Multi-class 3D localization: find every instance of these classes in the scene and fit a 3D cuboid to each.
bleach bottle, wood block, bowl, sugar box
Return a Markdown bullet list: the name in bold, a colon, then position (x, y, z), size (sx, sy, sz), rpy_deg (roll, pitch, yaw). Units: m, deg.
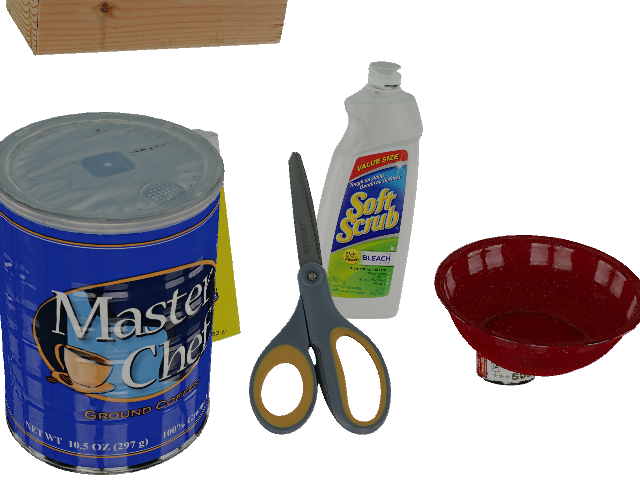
- **bleach bottle**: position (0.042, -0.048, 1.038), size (0.102, 0.251, 0.068), rpy_deg (3, 23, -5)
- **wood block**: position (-0.135, -0.211, 0.850), size (0.205, 0.091, 0.090), rpy_deg (-8, 40, -28)
- **bowl**: position (0.168, 0.057, 0.832), size (0.162, 0.055, 0.162), rpy_deg (0, 30, 0)
- **sugar box**: position (-0.123, 0.003, 0.883), size (0.093, 0.176, 0.048), rpy_deg (-16, 21, -31)

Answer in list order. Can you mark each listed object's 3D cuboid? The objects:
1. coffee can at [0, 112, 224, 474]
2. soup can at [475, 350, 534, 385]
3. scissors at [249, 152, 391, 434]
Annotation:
- **coffee can**: position (-0.100, 0.024, 0.506), size (0.102, 0.140, 0.103), rpy_deg (5, 31, -3)
- **soup can**: position (0.209, 0.103, 1.195), size (0.068, 0.102, 0.068), rpy_deg (0, 14, 0)
- **scissors**: position (-0.020, 0.039, 0.688), size (0.096, 0.202, 0.016), rpy_deg (-22, -25, -7)
